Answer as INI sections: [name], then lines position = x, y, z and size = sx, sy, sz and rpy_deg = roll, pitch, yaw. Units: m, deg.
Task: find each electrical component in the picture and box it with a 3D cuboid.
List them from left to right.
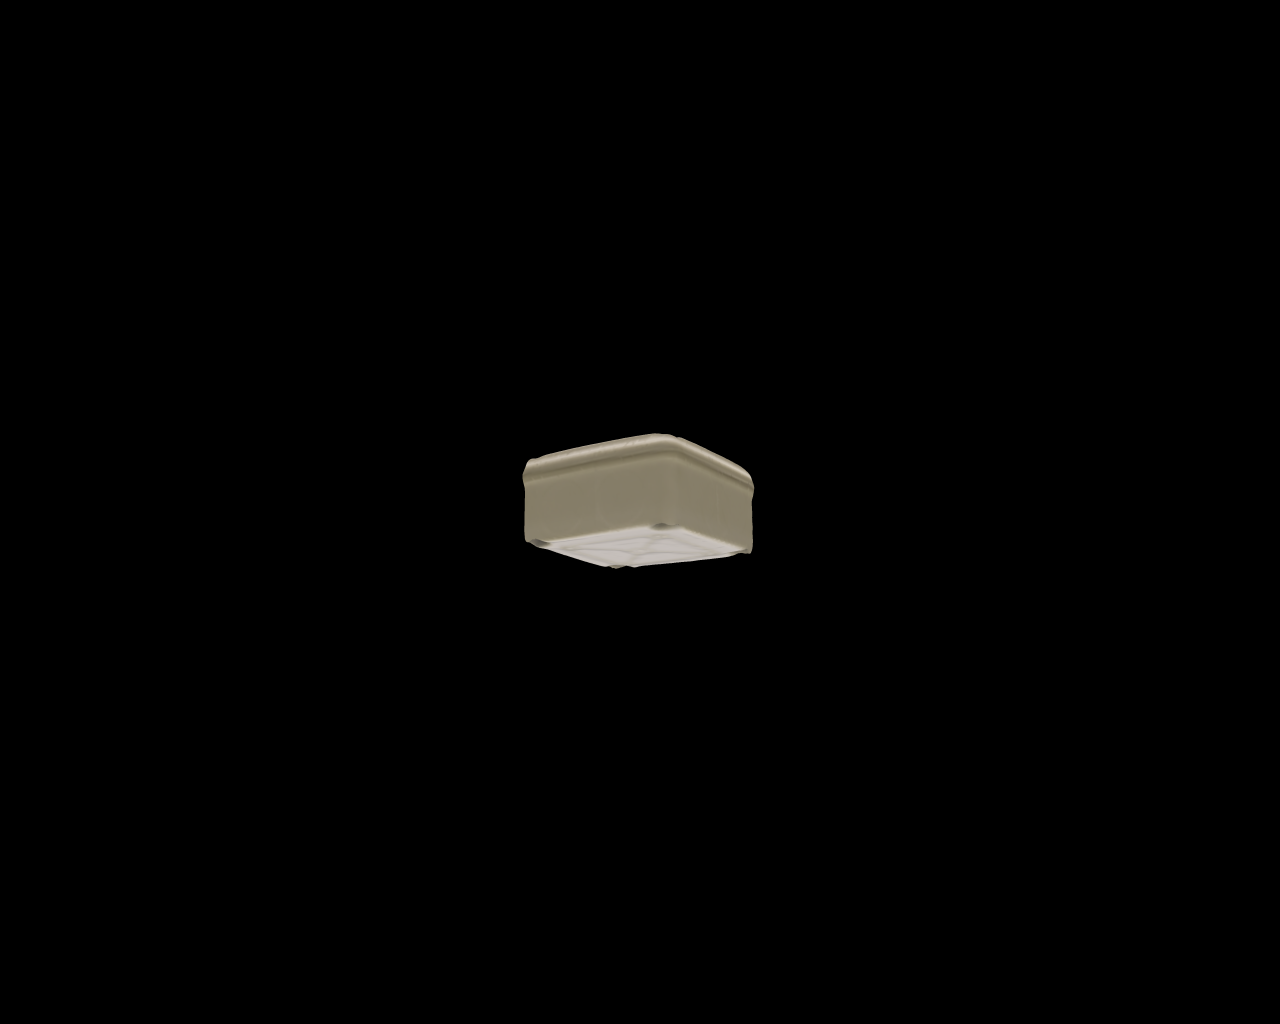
[electrical component]
position = 0.001, -0.003, 0.650
size = 0.108, 0.056, 0.108
rpy_deg = -8, -16, 31
